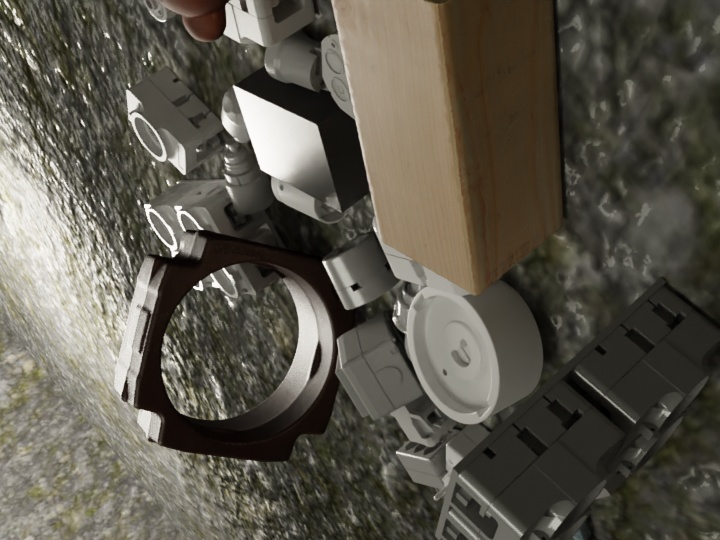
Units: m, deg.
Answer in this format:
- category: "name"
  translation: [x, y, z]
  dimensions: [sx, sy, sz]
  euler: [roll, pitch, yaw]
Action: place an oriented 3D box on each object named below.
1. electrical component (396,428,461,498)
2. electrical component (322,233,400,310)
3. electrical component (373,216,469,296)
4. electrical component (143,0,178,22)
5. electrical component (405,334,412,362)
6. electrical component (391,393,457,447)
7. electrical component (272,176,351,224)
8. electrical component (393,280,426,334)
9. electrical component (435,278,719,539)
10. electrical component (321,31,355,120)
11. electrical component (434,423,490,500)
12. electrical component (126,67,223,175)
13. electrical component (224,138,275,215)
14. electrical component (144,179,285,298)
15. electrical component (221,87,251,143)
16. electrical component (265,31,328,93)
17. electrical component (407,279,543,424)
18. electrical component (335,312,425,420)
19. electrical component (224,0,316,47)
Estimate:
- category: "electrical component"
  translation: [0.085, 0.197, 1.050]
  dimensions: [0.076, 0.047, 0.066]
  euler: [59, 155, -14]
- category: "electrical component"
  translation: [0.000, 0.000, 0.924]
  dimensions: [0.047, 0.055, 0.055]
  euler: [61, 155, -9]
- category: "electrical component"
  translation: [0.057, -0.026, 0.785]
  dimensions: [0.095, 0.054, 0.059]
  euler: [16, 138, 53]
- category: "electrical component"
  translation: [-0.140, -0.225, 0.850]
  dimensions: [0.044, 0.065, 0.044]
  euler: [41, 153, 25]
- category: "electrical component"
  translation: [0.069, 0.072, 0.910]
  dimensions: [0.081, 0.043, 0.043]
  euler: [15, 137, 54]
- category: "electrical component"
  translation: [0.056, 0.131, 1.018]
  dimensions: [0.081, 0.042, 0.063]
  euler: [6, 131, 59]
- category: "electrical component"
  translation: [-0.047, -0.072, 0.920]
  dimensions: [0.081, 0.043, 0.043]
  euler: [27, 146, 45]
- category: "electrical component"
  translation: [0.051, 0.021, 0.874]
  dimensions: [0.048, 0.048, 0.062]
  euler: [37, 145, 32]
- category: "electrical component"
  translation: [0.137, 0.104, 0.656]
  dimensions: [0.060, 0.186, 0.105]
  euler: [42, 154, 23]
- category: "electrical component"
  translation: [0.015, -0.134, 0.713]
  dimensions: [0.080, 0.051, 0.080]
  euler: [40, 154, 25]
- category: "electrical component"
  translation: [0.101, 0.189, 0.974]
  dimensions: [0.066, 0.077, 0.047]
  euler: [38, 152, 29]
- category: "electrical component"
  translation: [-0.185, -0.144, 1.053]
  dimensions: [0.089, 0.056, 0.050]
  euler: [45, 155, 16]
- category: "electrical component"
  translation: [-0.108, -0.088, 1.012]
  dimensions: [0.040, 0.040, 0.078]
  euler: [27, 146, 44]
- category: "electrical component"
  translation: [-0.156, -0.035, 1.140]
  dimensions: [0.186, 0.060, 0.105]
  euler: [7, 130, 60]
- category: "electrical component"
  translation: [-0.099, -0.132, 0.931]
  dimensions: [0.043, 0.043, 0.062]
  euler: [48, 157, 10]
- category: "electrical component"
  translation: [-0.042, -0.155, 0.802]
  dimensions: [0.046, 0.040, 0.040]
  euler: [28, 147, 34]
- category: "electrical component"
  translation: [0.092, 0.056, 0.815]
  dimensions: [0.108, 0.060, 0.108]
  euler: [31, 129, 48]
- category: "electrical component"
  translation: [0.014, 0.086, 0.976]
  dimensions: [0.061, 0.061, 0.096]
  euler: [59, -176, -15]
- category: "electrical component"
  translation: [-0.080, -0.204, 0.788]
  dimensions: [0.089, 0.050, 0.055]
  euler: [34, 150, 35]
